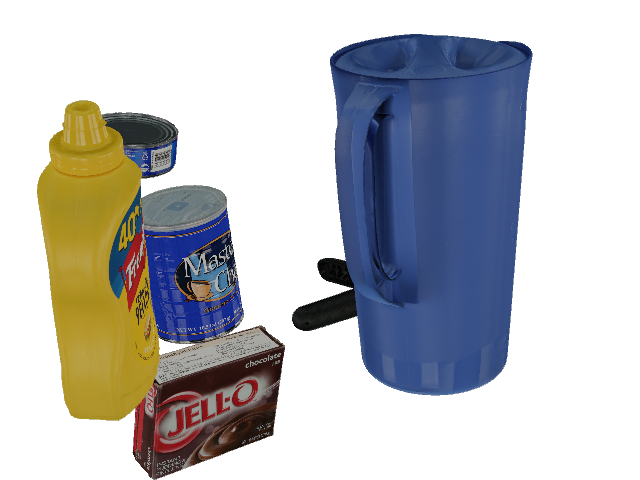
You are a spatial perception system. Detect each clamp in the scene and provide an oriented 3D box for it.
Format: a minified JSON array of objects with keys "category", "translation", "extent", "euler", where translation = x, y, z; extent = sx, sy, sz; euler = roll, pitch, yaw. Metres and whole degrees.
[{"category":"clamp","translation":[0.056,0.052,1.030],"extent":[0.172,0.039,0.120],"euler":[-2,32,26]}]

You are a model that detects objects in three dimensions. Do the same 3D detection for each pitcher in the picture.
[{"category":"pitcher","translation":[0.072,-0.015,0.742],"extent":[0.149,0.243,0.145],"euler":[-8,23,-11]}]

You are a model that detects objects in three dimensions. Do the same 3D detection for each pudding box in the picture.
[{"category":"pudding box","translation":[-0.085,0.121,0.812],"extent":[0.113,0.090,0.039],"euler":[-16,39,-36]}]

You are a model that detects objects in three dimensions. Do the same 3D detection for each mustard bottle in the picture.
[{"category":"mustard bottle","translation":[-0.132,0.007,0.635],"extent":[0.058,0.192,0.096],"euler":[4,33,5]}]

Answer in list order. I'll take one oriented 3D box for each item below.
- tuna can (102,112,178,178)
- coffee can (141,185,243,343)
[{"category":"tuna can","translation":[-0.174,-0.087,0.976],"extent":[0.086,0.034,0.086],"euler":[6,25,-3]},{"category":"coffee can","translation":[-0.142,0.025,1.143],"extent":[0.103,0.140,0.103],"euler":[-5,26,2]}]
